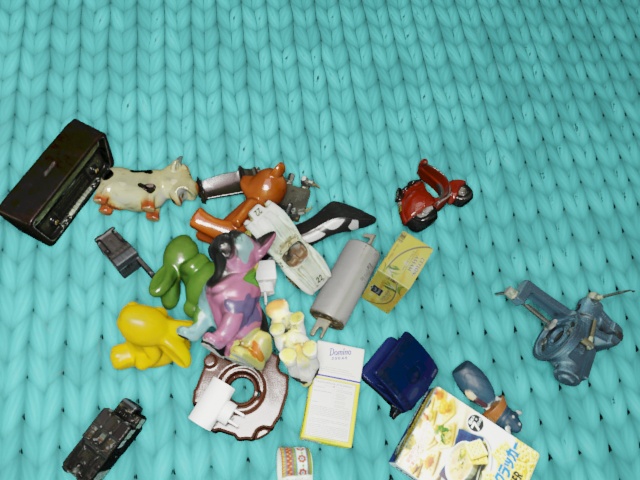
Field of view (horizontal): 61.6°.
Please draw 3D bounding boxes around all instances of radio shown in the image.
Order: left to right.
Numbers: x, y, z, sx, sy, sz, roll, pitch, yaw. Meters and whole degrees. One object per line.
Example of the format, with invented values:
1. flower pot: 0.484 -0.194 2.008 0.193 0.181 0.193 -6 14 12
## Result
1. radio: -0.497 -0.107 1.033 0.073 0.131 0.229 28 67 3

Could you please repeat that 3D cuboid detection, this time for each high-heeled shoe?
1. high-heeled shoe: -0.002 -0.003 1.100 0.248 0.145 0.086 6 26 -30

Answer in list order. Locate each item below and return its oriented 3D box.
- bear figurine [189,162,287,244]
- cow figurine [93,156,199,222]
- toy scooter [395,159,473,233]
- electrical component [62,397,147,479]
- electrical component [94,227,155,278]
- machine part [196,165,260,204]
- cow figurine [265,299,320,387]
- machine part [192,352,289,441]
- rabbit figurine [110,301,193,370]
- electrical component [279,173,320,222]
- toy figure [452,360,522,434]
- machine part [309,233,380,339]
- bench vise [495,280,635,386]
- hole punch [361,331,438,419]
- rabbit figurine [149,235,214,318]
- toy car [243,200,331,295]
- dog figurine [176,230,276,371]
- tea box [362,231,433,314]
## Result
1. bear figurine: -0.151 -0.073 1.058 0.132 0.120 0.196 24 77 3
2. cow figurine: -0.342 -0.107 1.082 0.195 0.085 0.127 5 69 -1
3. toy scooter: 0.228 -0.104 1.155 0.184 0.075 0.135 -29 74 -21
4. electrical component: -0.347 0.326 0.882 0.058 0.115 0.134 34 68 3
5. electrical component: -0.369 0.038 1.022 0.048 0.074 0.119 -40 80 -21
6. machine part: -0.188 -0.112 1.126 0.139 0.039 0.084 -9 74 -12
7. cow figurine: -0.050 0.185 0.990 0.068 0.098 0.167 -21 39 -9
8. machine part: -0.140 0.269 0.964 0.179 0.056 0.179 3 69 -7
9. rabbit figurine: -0.290 0.167 0.924 0.162 0.173 0.122 17 62 5
10. electrical component: -0.047 -0.091 1.130 0.078 0.045 0.102 23 67 1
11. toy figure: 0.315 0.297 1.009 0.064 0.057 0.154 -38 81 -13
12. machine part: 0.050 0.086 1.051 0.079 0.079 0.243 29 67 5
13. bench vise: 0.472 0.152 1.054 0.240 0.129 0.223 37 70 0
14. hole punch: 0.153 0.243 0.995 0.116 0.092 0.142 41 65 6
15. rabbit figurine: -0.242 0.068 1.022 0.159 0.121 0.170 -42 60 -14
16. toy car: -0.059 0.015 0.999 0.073 0.056 0.201 -44 110 -15
17. dog figurine: -0.129 0.089 0.909 0.191 0.109 0.219 39 67 -37
18. tea box: 0.143 0.066 1.021 0.068 0.169 0.098 33 69 7
